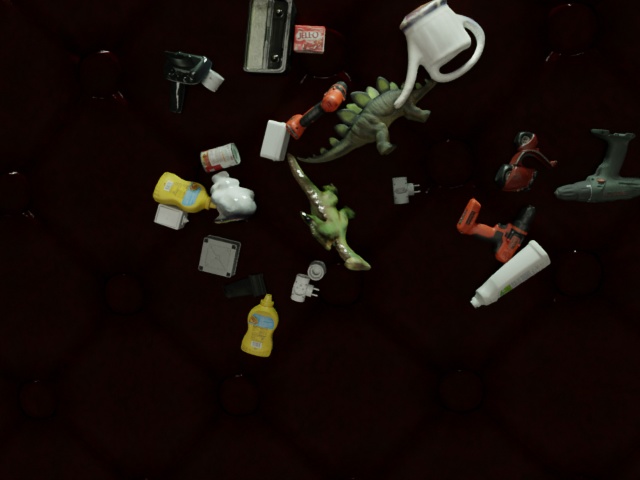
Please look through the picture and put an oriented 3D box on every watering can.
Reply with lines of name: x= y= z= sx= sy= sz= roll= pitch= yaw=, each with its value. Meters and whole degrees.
watering can: x=0.301 y=-0.531 z=1.435 sx=0.350 sy=0.103 sz=0.224 roll=-34 pitch=93 yaw=-11

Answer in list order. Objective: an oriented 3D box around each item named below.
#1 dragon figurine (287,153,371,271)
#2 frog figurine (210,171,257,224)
dragon figurine: x=0.004 y=-0.074 z=1.470 sx=0.121 sy=0.245 sz=0.409 roll=-39 pitch=93 yaw=15
frog figurine: x=-0.263 y=-0.133 z=1.555 sx=0.138 sy=0.122 sz=0.160 roll=-6 pitch=87 yaw=-26
